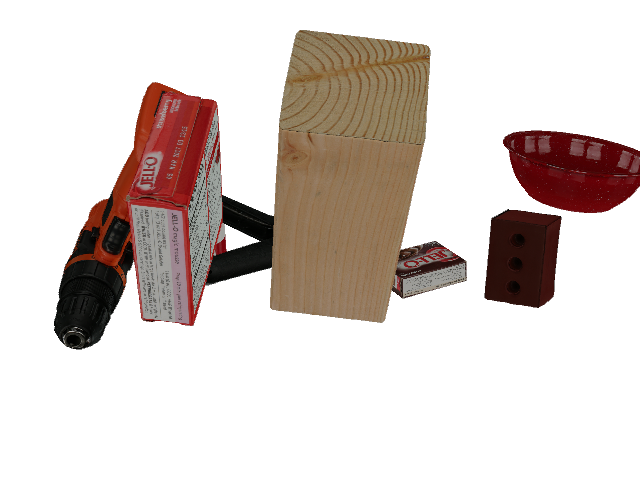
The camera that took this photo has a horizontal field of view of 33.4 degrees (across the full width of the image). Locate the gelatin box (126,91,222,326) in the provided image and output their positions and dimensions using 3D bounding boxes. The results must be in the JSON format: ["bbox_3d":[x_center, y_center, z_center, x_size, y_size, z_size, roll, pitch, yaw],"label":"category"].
[{"bbox_3d":[-0.069,-0.014,0.515,0.030,0.073,0.089,7,-42,3],"label":"gelatin box"}]

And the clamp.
[{"bbox_3d":[-0.037,0.007,1.077,0.210,0.036,0.164,11,30,-9],"label":"clamp"}]

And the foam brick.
[{"bbox_3d":[0.183,0.016,0.962,0.053,0.078,0.051,9,16,26],"label":"foam brick"}]

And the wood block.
[{"bbox_3d":[0.016,-0.037,0.749,0.091,0.090,0.206,7,-36,1],"label":"wood block"}]

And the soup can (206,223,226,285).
[{"bbox_3d":[-0.150,-0.004,1.312,0.068,0.102,0.068,-1,26,0],"label":"soup can"}]

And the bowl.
[{"bbox_3d":[0.271,-0.070,1.139,0.162,0.055,0.162,6,21,-2],"label":"bowl"}]

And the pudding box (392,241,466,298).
[{"bbox_3d":[0.148,0.042,1.587,0.113,0.039,0.090,-16,25,-20],"label":"pudding box"}]

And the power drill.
[{"bbox_3d":[-0.158,-0.022,0.871,0.057,0.188,0.184,25,31,-17],"label":"power drill"}]
